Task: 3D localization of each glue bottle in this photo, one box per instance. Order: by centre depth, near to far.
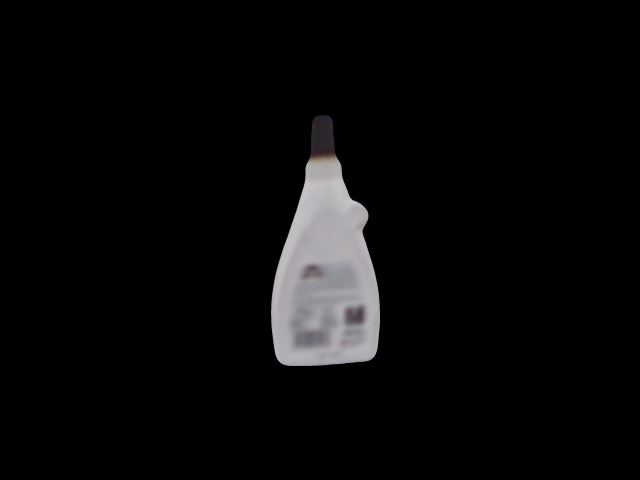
[{"bbox_3d":[0.004,0.001,0.400,0.078,0.173,0.037,-2,14,-7],"label":"glue bottle"}]
